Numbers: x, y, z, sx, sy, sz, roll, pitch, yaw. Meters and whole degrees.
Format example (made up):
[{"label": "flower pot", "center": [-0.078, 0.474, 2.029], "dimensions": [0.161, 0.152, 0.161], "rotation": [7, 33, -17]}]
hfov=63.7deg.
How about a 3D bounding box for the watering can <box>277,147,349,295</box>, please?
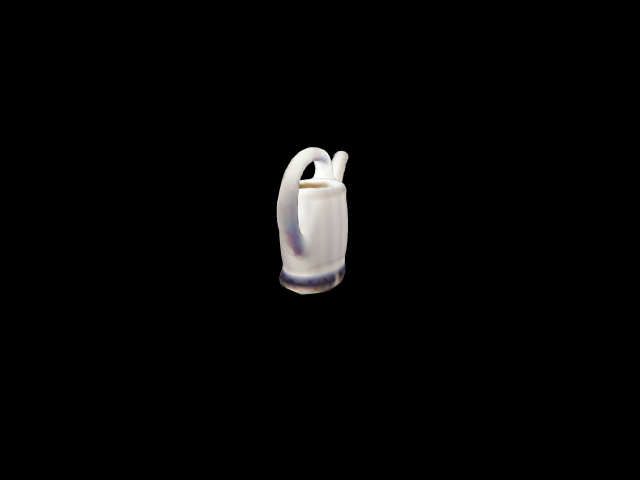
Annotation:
[{"label": "watering can", "center": [0.003, -0.043, 0.850], "dimensions": [0.104, 0.222, 0.351], "rotation": [3, 13, 16]}]
